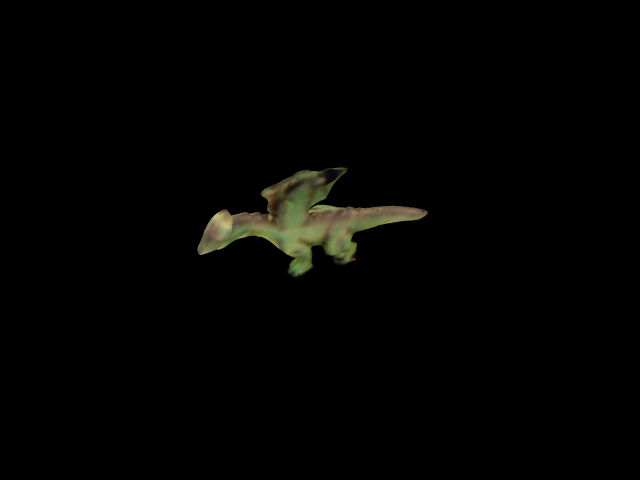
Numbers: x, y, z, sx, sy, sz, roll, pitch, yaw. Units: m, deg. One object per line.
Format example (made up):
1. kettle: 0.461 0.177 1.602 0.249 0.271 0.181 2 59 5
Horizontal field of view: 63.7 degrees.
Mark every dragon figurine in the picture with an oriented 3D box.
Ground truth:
1. dragon figurine: 0.003 -0.043 0.850 0.411 0.124 0.238 -17 -20 -7
